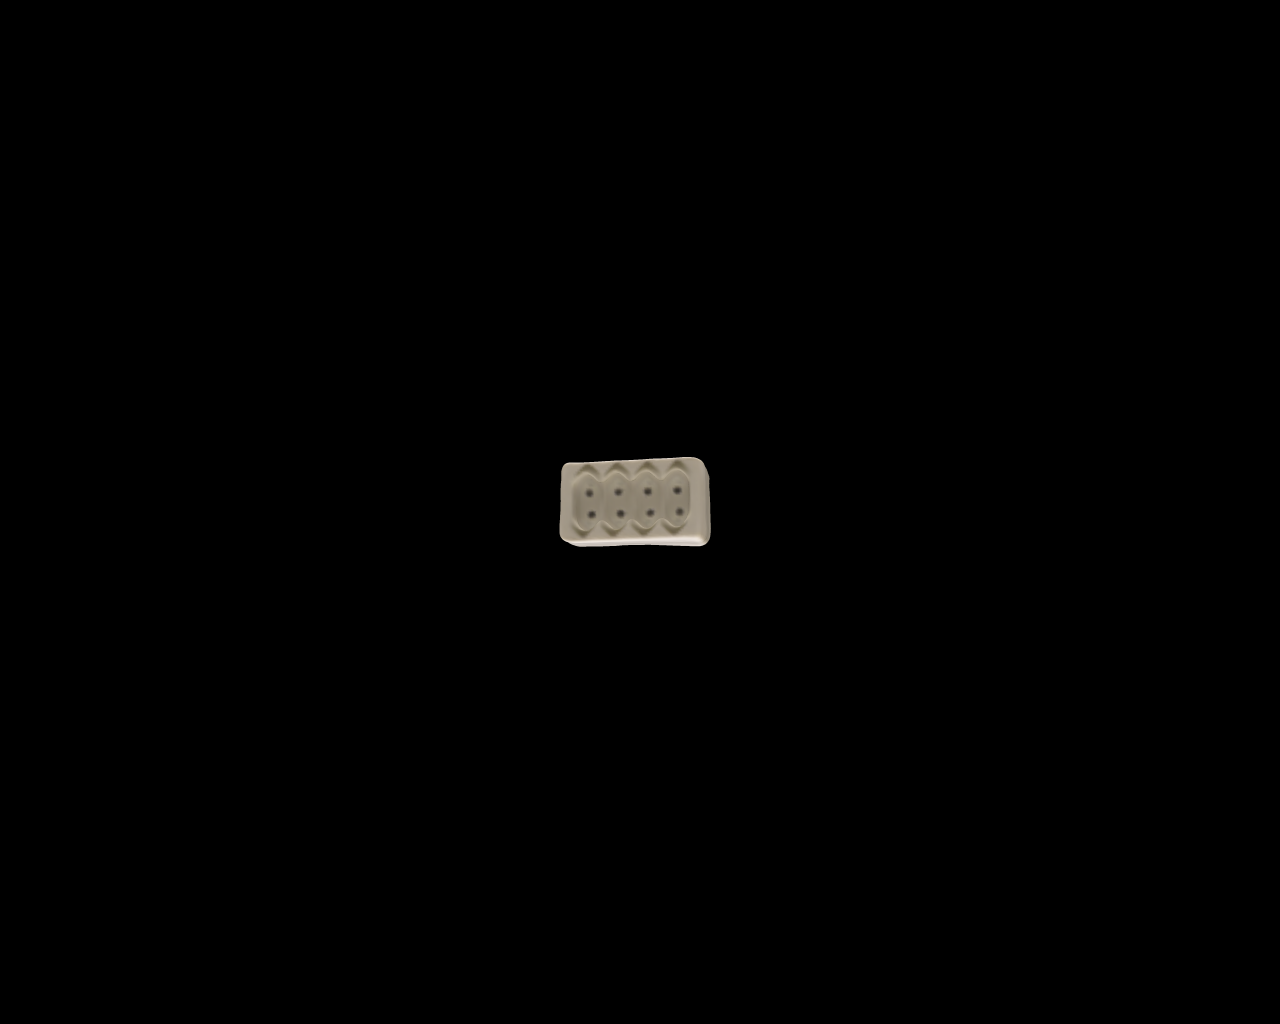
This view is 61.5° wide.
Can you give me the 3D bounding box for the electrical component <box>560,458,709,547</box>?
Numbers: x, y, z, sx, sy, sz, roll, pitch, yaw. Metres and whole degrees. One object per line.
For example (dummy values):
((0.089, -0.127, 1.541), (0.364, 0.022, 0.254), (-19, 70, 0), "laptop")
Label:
((0.001, -0.003, 0.650), (0.083, 0.047, 0.075), (-1, -7, 9), "electrical component")
